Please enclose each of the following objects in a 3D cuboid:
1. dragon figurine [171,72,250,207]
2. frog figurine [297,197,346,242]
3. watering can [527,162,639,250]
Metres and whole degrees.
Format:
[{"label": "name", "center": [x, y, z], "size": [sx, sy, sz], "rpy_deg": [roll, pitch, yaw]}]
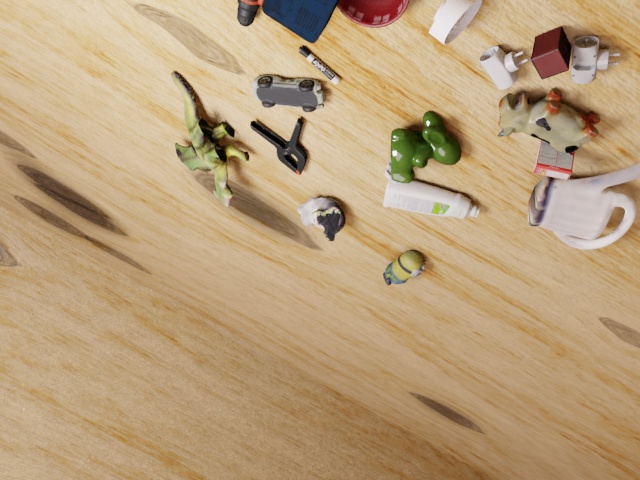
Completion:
[{"label": "dragon figurine", "center": [-0.368, -0.283, 1.553], "size": [0.240, 0.124, 0.407], "rpy_deg": [-21, 108, 42]}, {"label": "frog figurine", "center": [0.005, -0.082, 1.629], "size": [0.136, 0.122, 0.161], "rpy_deg": [35, -177, -28]}, {"label": "watering can", "center": [0.602, -0.095, 1.168], "size": [0.225, 0.106, 0.339], "rpy_deg": [15, 147, 17]}]
